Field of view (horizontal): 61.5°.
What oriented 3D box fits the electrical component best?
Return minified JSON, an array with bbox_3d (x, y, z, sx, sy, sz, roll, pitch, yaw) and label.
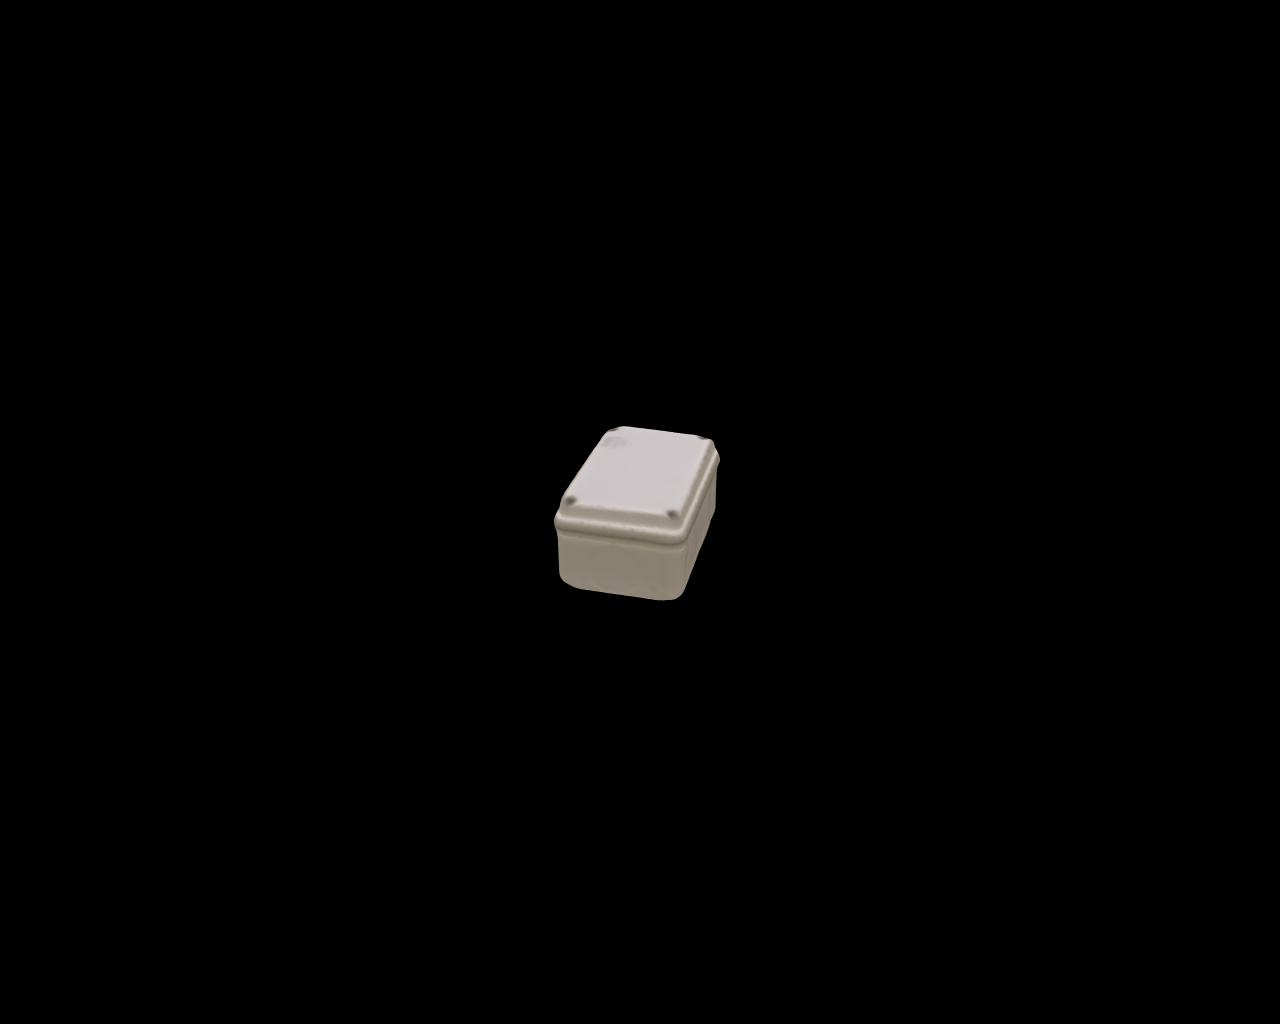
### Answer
[{"bbox_3d":[0.001,-0.003,0.650,0.078,0.057,0.113,8,31,13],"label":"electrical component"}]
